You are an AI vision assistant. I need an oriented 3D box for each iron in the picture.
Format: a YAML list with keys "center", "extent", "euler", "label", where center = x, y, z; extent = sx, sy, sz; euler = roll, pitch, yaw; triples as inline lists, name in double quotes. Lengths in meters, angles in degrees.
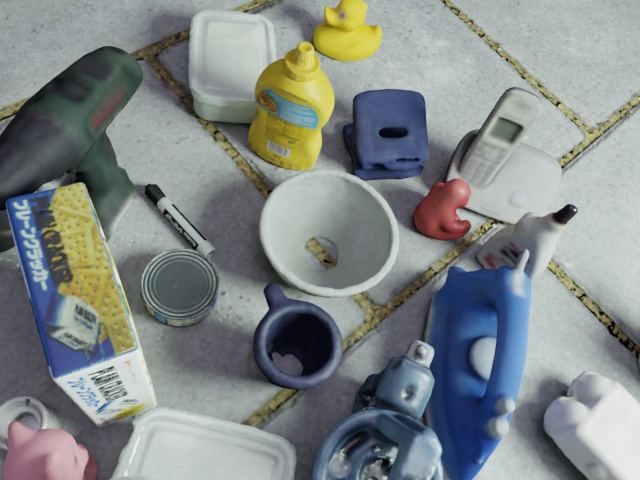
- center: [0.185, 0.138, 0.624]
  extent: [0.118, 0.141, 0.258]
  euler: [16, 61, -4]
  label: "iron"

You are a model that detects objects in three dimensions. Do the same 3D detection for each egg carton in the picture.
- center: [0.330, 0.231, 0.649]
  extent: [0.107, 0.069, 0.150]
  euler: [-36, 75, -25]
  label: "egg carton"

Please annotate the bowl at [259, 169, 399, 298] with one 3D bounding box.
- center: [0.006, 0.002, 0.691]
  extent: [0.167, 0.074, 0.167]
  euler: [5, 63, -10]
  label: "bowl"

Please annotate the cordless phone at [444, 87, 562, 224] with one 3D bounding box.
- center: [0.255, -0.107, 0.738]
  extent: [0.147, 0.185, 0.094]
  euler: [18, 61, -3]
  label: "cordless phone"

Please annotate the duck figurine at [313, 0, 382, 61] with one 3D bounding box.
- center: [0.047, -0.324, 0.859]
  extent: [0.105, 0.086, 0.077]
  euler: [2, 63, -11]
  label: "duck figurine"

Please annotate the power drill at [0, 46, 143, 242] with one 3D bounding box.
- center: [-0.255, -0.082, 0.601]
  extent: [0.075, 0.208, 0.230]
  euler: [20, 61, -1]
  label: "power drill"

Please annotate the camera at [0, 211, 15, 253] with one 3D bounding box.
- center: [-0.394, -0.042, 0.611]
  extent: [0.136, 0.101, 0.143]
  euler: [38, 62, 8]
  label: "camera"

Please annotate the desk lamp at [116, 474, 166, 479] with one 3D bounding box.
- center: [-0.142, 0.296, 0.431]
  extent: [0.118, 0.213, 0.203]
  euler: [-18, 68, -20]
  label: "desk lamp"

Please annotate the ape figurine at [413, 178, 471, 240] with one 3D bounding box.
- center: [0.165, -0.045, 0.741]
  extent: [0.076, 0.092, 0.078]
  euler: [-2, 64, -13]
  label: "ape figurine"

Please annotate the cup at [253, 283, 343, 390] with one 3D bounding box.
- center: [-0.035, 0.111, 0.615]
  extent: [0.092, 0.095, 0.117]
  euler: [-22, 70, -21]
  label: "cup"

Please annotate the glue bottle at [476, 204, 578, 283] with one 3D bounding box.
- center: [0.255, 0.002, 0.690]
  extent: [0.078, 0.173, 0.037]
  euler: [44, 63, 11]
  label: "glue bottle"

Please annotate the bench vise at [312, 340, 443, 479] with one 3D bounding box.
- center: [0.060, 0.179, 0.531]
  extent: [0.121, 0.219, 0.207]
  euler: [10, 62, -7]
  label: "bench vise"

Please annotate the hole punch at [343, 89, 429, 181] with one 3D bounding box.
- center: [0.094, -0.141, 0.774]
  extent: [0.109, 0.091, 0.101]
  euler: [-5, 65, -15]
  label: "hole punch"

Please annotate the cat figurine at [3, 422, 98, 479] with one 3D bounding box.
- center: [-0.236, 0.223, 0.502]
  extent: [0.067, 0.117, 0.127]
  euler: [-9, 66, -16]
  label: "cat figurine"
